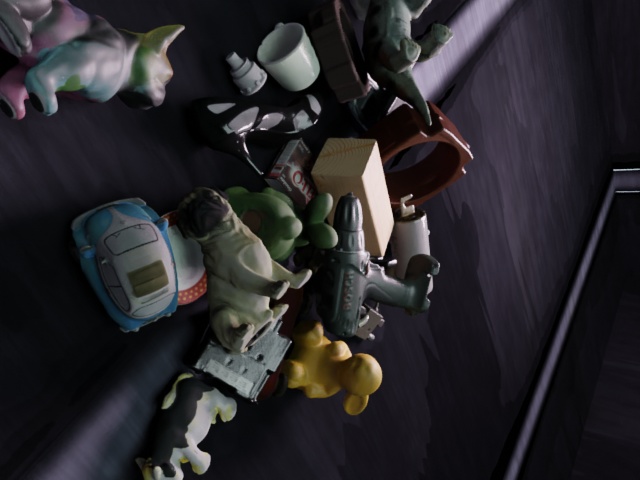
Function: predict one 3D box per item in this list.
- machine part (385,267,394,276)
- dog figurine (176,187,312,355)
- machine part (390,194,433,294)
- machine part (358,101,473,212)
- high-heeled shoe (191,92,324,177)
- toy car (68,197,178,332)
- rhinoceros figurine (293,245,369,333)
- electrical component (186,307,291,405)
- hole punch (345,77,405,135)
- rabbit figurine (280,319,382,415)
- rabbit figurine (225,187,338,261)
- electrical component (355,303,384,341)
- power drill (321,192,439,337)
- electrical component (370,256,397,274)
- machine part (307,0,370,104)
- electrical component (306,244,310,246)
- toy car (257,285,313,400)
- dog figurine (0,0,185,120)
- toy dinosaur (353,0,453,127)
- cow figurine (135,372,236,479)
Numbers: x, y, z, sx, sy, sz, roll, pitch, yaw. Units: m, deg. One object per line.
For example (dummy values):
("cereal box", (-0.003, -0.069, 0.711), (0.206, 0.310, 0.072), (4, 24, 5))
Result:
("machine part", (0.137, 0.074, 1.127), (0.139, 0.039, 0.084), (1, 87, -48))
("dog figurine", (-0.134, 0.042, 0.724), (0.172, 0.191, 0.121), (-53, 168, 8))
("machine part", (0.182, 0.026, 1.079), (0.079, 0.079, 0.242), (-35, 124, -43))
("machine part", (0.167, -0.154, 1.021), (0.201, 0.201, 0.087), (26, 38, -46))
("high-heeled shoe", (-0.090, -0.203, 0.821), (0.145, 0.086, 0.249), (50, 47, -21))
("toy car", (-0.220, 0.034, 0.632), (0.109, 0.103, 0.161), (-22, 105, -28))
("rhinoceros figurine", (0.024, 0.084, 0.944), (0.112, 0.073, 0.190), (-28, 114, -27))
("electrical component", (-0.112, 0.155, 0.786), (0.115, 0.058, 0.134), (37, 67, -13))
("hole punch", (0.110, -0.259, 1.047), (0.142, 0.092, 0.115), (-62, 164, -22))
("rabbit figurine", (0.032, 0.229, 0.910), (0.162, 0.173, 0.122), (55, 49, -31))
("rabbit figurine", (-0.052, -0.030, 0.829), (0.170, 0.159, 0.121), (-7, 88, -65))
("electrical component", (0.089, 0.154, 1.073), (0.102, 0.045, 0.078), (28, 100, -44))
("power drill", (0.098, 0.049, 0.892), (0.207, 0.086, 0.231), (8, 97, -36))
("electrical component", (0.089, 0.057, 1.005), (0.075, 0.119, 0.047), (-17, 105, -50))
("machine part", (0.033, -0.318, 0.913), (0.179, 0.056, 0.179), (-16, 90, -74))
("electrical component", (-0.002, -0.003, 0.968), (0.063, 0.021, 0.093), (-37, 119, -43))
("toy car", (-0.076, 0.155, 0.868), (0.089, 0.053, 0.202), (24, 72, -27))
("dog figurine", (-0.258, -0.223, 0.591), (0.219, 0.109, 0.191), (-44, 122, -44))
("toy dinosaur", (0.129, -0.356, 0.945), (0.131, 0.192, 0.404), (11, 74, -19))
("cow figurine", (-0.193, 0.269, 0.724), (0.098, 0.068, 0.167), (50, 53, -32))
